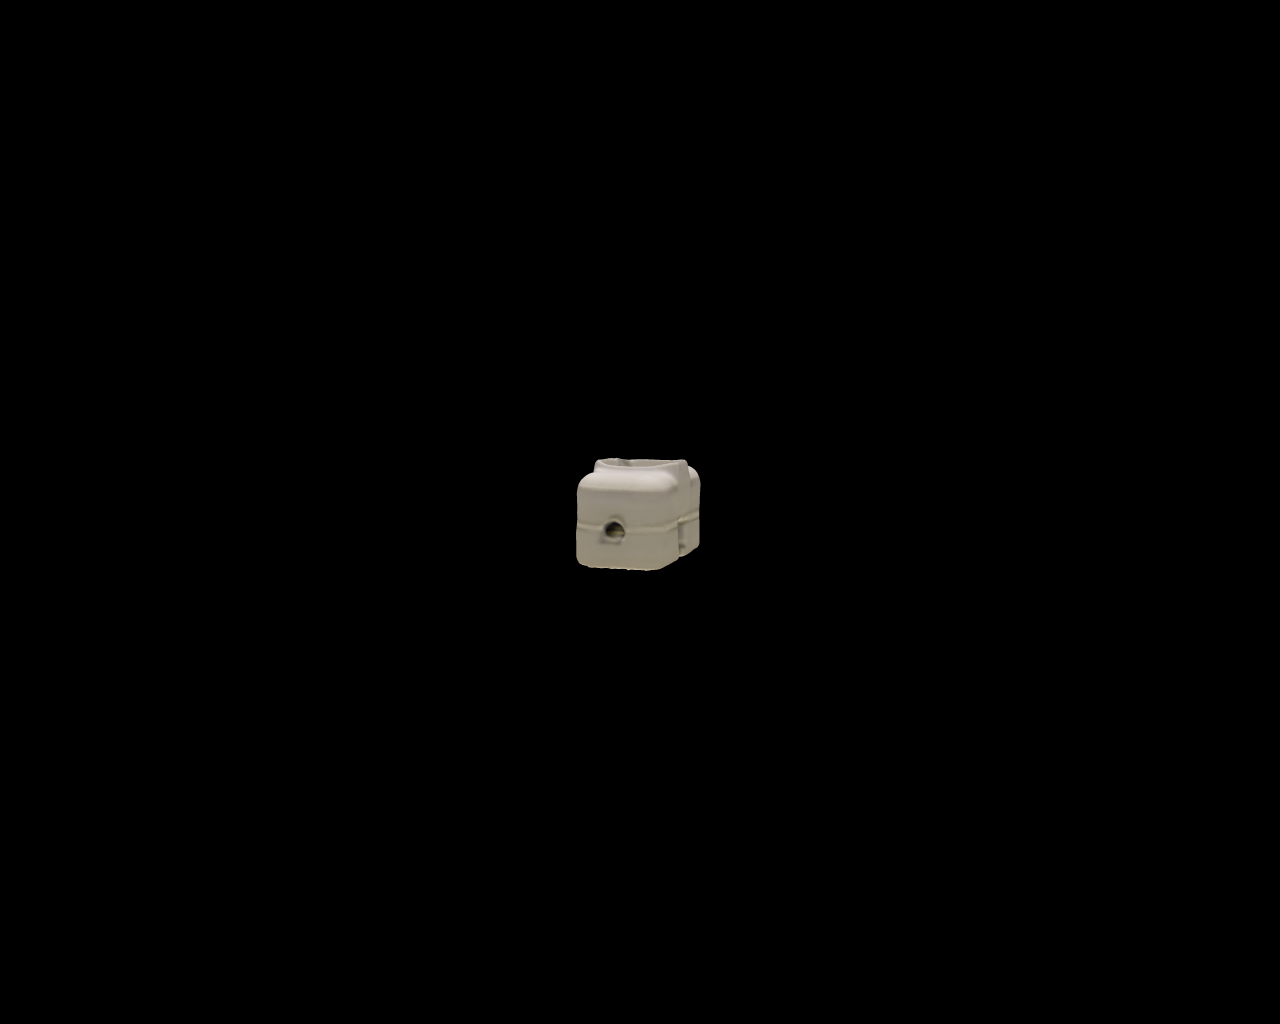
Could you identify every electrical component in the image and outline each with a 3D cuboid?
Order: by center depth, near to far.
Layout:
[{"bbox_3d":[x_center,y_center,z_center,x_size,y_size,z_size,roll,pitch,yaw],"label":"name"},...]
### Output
[{"bbox_3d":[0.001,-0.003,0.650,0.054,0.059,0.095,3,8,19],"label":"electrical component"}]
